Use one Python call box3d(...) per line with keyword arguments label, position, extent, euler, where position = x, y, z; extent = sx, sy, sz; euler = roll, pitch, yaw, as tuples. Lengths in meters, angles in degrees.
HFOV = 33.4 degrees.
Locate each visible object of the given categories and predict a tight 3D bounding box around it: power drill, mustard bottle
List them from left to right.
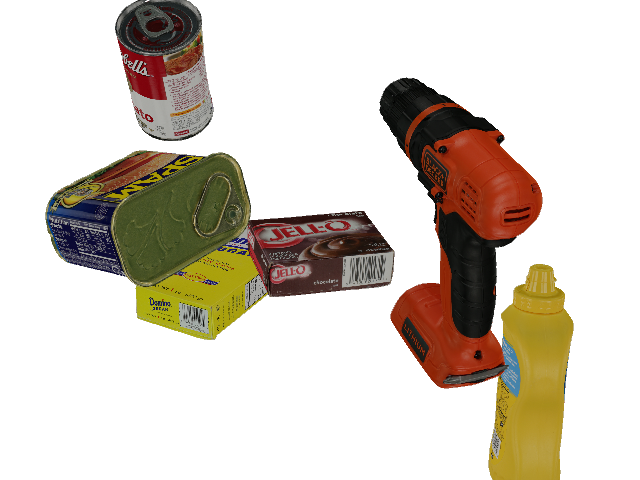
box3d(label="power drill", position=(0.087, -0.005, 0.755), extent=(0.057, 0.188, 0.184), euler=(-12, 34, -15))
box3d(label="mustard bottle", position=(0.175, 0.113, 0.885), extent=(0.058, 0.192, 0.096), euler=(1, 17, 1))

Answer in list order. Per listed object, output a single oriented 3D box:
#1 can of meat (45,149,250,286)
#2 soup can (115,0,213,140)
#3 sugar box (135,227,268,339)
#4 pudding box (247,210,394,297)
box3d(label="can of meat", position=(-0.110, -0.018, 0.671), extent=(0.084, 0.057, 0.101), euler=(9, 32, 45))
box3d(label="soup can", position=(-0.125, -0.139, 0.871), extent=(0.068, 0.068, 0.102), euler=(0, -37, 2))
box3d(label="sugar box", position=(-0.105, 0.038, 1.121), extent=(0.093, 0.048, 0.176), euler=(15, 31, 23))
box3d(label="pudding box", position=(-0.002, 0.010, 0.939), extent=(0.113, 0.039, 0.090), euler=(-3, 26, -15))
